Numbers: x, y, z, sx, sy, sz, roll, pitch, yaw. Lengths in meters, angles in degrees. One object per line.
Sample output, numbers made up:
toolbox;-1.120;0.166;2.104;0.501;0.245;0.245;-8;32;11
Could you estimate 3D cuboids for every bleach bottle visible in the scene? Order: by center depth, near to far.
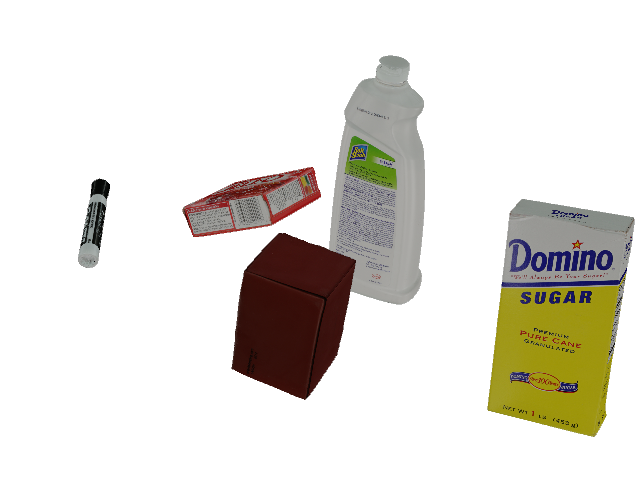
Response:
bleach bottle;0.066;-0.062;1.073;0.103;0.251;0.068;17;34;16

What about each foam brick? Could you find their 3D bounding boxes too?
foam brick;-0.017;0.045;0.641;0.053;0.078;0.051;21;35;15

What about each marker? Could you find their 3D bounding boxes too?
marker;-0.220;-0.020;1.039;0.020;0.020;0.121;0;40;-4

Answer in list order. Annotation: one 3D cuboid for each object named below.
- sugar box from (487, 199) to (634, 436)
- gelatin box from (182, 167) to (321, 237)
sugar box;0.190;0.062;0.854;0.093;0.176;0.048;10;23;22
gelatin box;-0.056;-0.032;0.873;0.089;0.030;0.073;-8;15;37
